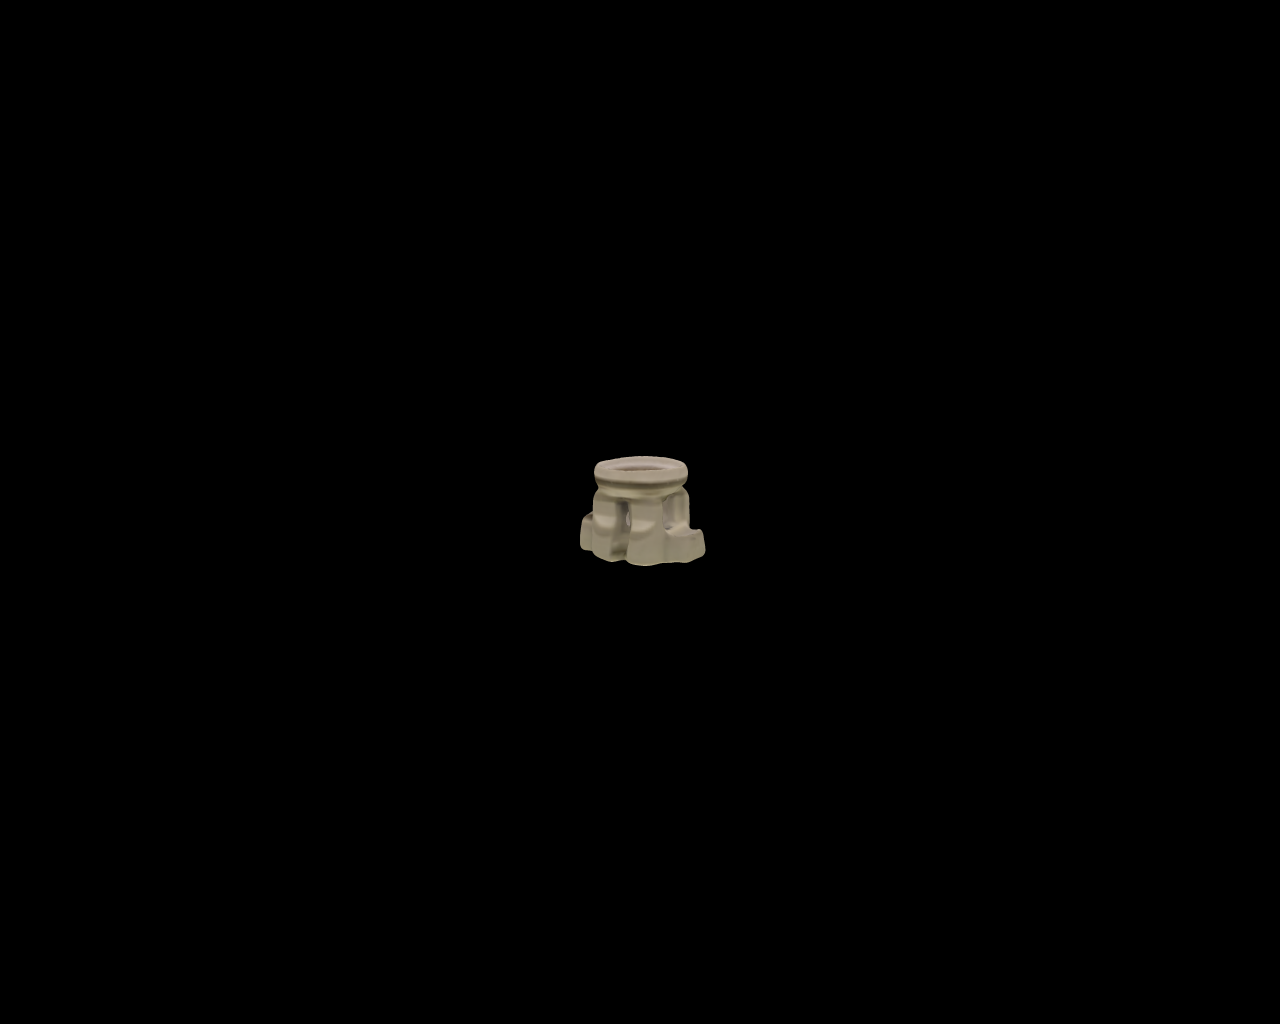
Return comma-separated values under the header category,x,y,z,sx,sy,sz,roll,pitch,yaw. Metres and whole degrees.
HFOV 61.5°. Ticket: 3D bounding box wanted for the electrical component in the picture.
category,x,y,z,sx,sy,sz,roll,pitch,yaw
electrical component,0.001,-0.003,0.650,0.078,0.057,0.058,8,15,30
